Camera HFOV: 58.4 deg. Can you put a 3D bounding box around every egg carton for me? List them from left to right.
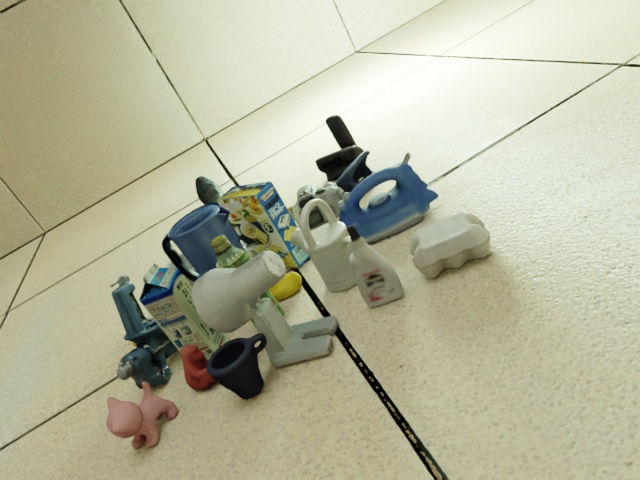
[{"bbox_3d":[0.245,0.008,1.089,0.150,0.069,0.107,-24,25,11],"label":"egg carton"}]

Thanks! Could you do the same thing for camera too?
[{"bbox_3d":[-0.009,-0.111,1.550,0.143,0.101,0.136,-25,25,8],"label":"camera"}]

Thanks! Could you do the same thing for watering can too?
[{"bbox_3d":[0.010,0.006,1.194,0.172,0.194,0.101,-16,28,27],"label":"watering can"}]

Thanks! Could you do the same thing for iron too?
[{"bbox_3d":[0.129,-0.086,1.307,0.258,0.142,0.118,-28,25,2],"label":"iron"}]

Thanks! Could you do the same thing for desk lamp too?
[{"bbox_3d":[-0.104,0.125,1.063,0.202,0.214,0.118,-19,27,22],"label":"desk lamp"}]

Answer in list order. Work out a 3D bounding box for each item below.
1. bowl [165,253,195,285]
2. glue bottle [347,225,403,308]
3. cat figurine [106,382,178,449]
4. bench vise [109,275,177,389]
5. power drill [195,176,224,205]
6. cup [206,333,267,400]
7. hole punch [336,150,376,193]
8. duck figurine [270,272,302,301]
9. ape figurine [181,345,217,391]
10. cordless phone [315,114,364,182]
[{"bbox_3d":[-0.347,0.086,1.564,0.167,0.075,0.167,-23,25,12],"label":"bowl"},{"bbox_3d":[0.089,0.045,1.059,0.078,0.173,0.037,-23,25,12],"label":"glue bottle"},{"bbox_3d":[-0.340,0.321,1.055,0.067,0.118,0.128,-14,29,29],"label":"cat figurine"},{"bbox_3d":[-0.377,0.191,1.220,0.121,0.220,0.207,-26,25,7],"label":"bench vise"},{"bbox_3d":[-0.280,-0.076,1.640,0.076,0.209,0.229,-34,25,-10],"label":"power drill"},{"bbox_3d":[-0.133,0.231,1.034,0.118,0.095,0.091,-36,26,-15],"label":"cup"},{"bbox_3d":[0.096,-0.186,1.593,0.100,0.091,0.109,-6,33,40],"label":"hole punch"},{"bbox_3d":[-0.098,0.084,1.290,0.104,0.086,0.077,-15,28,27],"label":"duck figurine"},{"bbox_3d":[-0.240,0.245,1.125,0.076,0.092,0.077,-27,25,4],"label":"ape figurine"},{"bbox_3d":[0.042,-0.282,1.719,0.147,0.185,0.094,-18,27,22],"label":"cordless phone"}]
